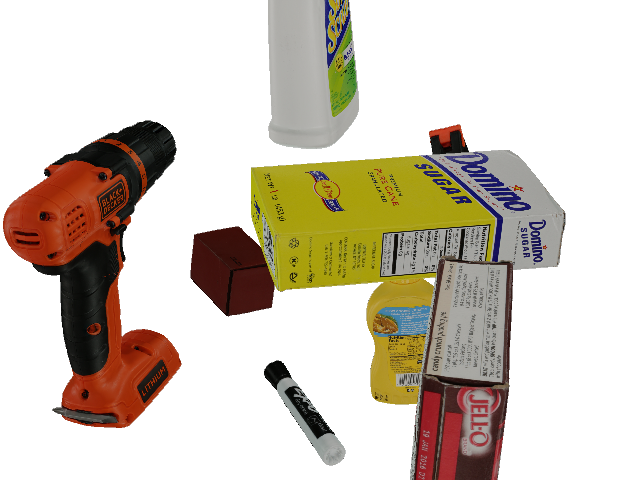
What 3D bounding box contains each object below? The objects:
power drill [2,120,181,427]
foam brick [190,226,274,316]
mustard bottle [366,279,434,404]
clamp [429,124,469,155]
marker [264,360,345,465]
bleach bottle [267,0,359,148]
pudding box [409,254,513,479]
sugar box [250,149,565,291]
[{"bbox_3d":[-0.146,0.022,0.756,0.057,0.188,0.184,4,25,22],"label":"power drill"},{"bbox_3d":[-0.084,0.029,1.027,0.052,0.051,0.078,-10,32,-31],"label":"foam brick"},{"bbox_3d":[0.104,0.103,1.295,0.096,0.192,0.058,-3,21,5],"label":"mustard bottle"},{"bbox_3d":[0.124,-0.008,0.895,0.039,0.171,0.120,-17,19,12],"label":"clamp"},{"bbox_3d":[-0.015,0.131,0.833,0.020,0.020,0.121,0,27,-28],"label":"marker"},{"bbox_3d":[-0.012,-0.213,0.919,0.068,0.251,0.102,8,34,21],"label":"bleach bottle"},{"bbox_3d":[0.063,0.070,0.471,0.039,0.090,0.113,6,26,6],"label":"pudding box"},{"bbox_3d":[0.050,-0.016,0.658,0.176,0.048,0.093,-7,32,-10],"label":"sugar box"}]
